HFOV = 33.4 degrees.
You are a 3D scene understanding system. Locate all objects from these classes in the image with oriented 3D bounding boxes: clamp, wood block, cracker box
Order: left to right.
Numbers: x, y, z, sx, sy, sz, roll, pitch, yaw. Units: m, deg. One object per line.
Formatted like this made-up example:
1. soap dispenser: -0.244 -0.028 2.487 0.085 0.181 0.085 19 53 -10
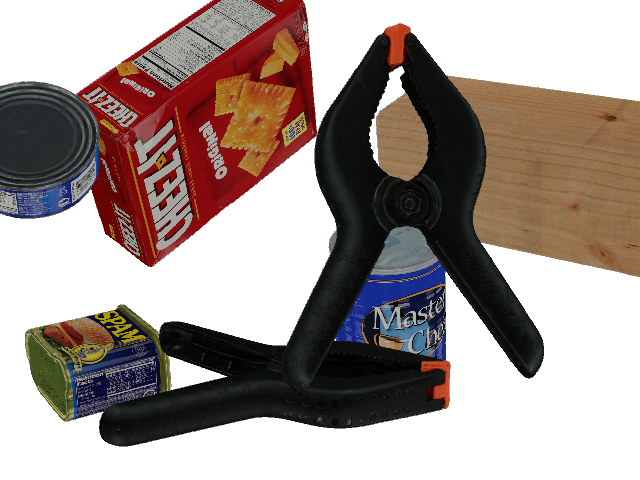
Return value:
1. cracker box: -0.099 -0.102 0.914 0.072 0.164 0.213 34 60 27
2. clamp: -0.025 0.086 0.683 0.210 0.036 0.164 -1 16 -2
3. clamp: 0.029 -0.009 0.489 0.120 0.171 0.039 -12 -2 -11
4. wood block: 0.152 -0.051 0.757 0.206 0.090 0.090 13 35 32

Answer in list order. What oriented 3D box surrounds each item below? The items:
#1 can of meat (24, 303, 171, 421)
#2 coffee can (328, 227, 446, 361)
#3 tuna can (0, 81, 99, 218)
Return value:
1. can of meat: -0.178 0.096 0.847 0.083 0.057 0.102 -12 22 -30
2. coffee can: 0.062 0.061 0.960 0.103 0.140 0.103 -3 27 1
3. tuna can: -0.180 -0.056 0.662 0.086 0.086 0.034 0 -35 -10
